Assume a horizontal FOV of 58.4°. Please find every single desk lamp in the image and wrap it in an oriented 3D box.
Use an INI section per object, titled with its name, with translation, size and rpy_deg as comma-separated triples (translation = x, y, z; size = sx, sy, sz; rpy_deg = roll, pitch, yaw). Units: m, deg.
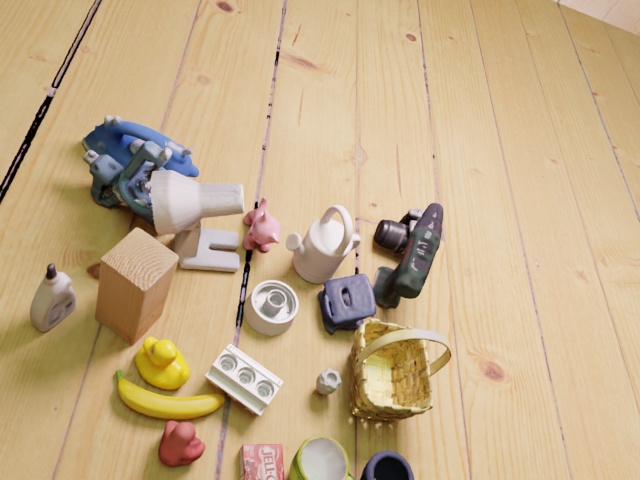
[desk lamp]
translation = -0.238, -0.041, 1.123
size = 0.204, 0.213, 0.118
rpy_deg = 5, 54, -21

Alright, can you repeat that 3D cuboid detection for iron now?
[iron]
translation = -0.385, -0.196, 1.217
size = 0.258, 0.141, 0.119
rpy_deg = 26, 50, -5

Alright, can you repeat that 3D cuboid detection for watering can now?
[watering can]
translation = 0.012, 0.006, 1.215
size = 0.173, 0.194, 0.101
rpy_deg = -30, 72, -37

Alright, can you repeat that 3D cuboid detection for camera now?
[camera]
translation = 0.208, -0.020, 1.384
size = 0.137, 0.100, 0.143
rpy_deg = 18, 51, -11

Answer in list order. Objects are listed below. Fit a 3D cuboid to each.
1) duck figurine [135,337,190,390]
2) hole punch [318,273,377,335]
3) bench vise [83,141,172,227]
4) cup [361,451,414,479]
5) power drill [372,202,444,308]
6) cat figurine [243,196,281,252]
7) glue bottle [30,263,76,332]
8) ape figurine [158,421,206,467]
[duck figurine]
translation = -0.272, 0.211, 1.008
size = 0.104, 0.086, 0.078
rpy_deg = 36, 49, 4
[hole punch]
translation = 0.057, 0.132, 1.211
size = 0.101, 0.091, 0.108
rpy_deg = 1, 56, -23
[bench vise]
translation = -0.368, -0.122, 1.119
size = 0.208, 0.219, 0.121
rpy_deg = 16, 51, -13
[cup]
translation = 0.102, 0.440, 1.005
size = 0.091, 0.095, 0.118
rpy_deg = 32, 49, 1
[power drill]
translation = 0.193, 0.050, 1.256
size = 0.075, 0.208, 0.230
rpy_deg = 26, 50, -5
[cat figurine]
translation = -0.121, -0.034, 1.234
size = 0.067, 0.117, 0.127
rpy_deg = 7, 54, -19
[glue bottle]
translation = -0.447, 0.088, 0.960
size = 0.037, 0.173, 0.078
rpy_deg = 39, 50, 7
[ape figurine]
translation = -0.226, 0.328, 0.939
size = 0.076, 0.092, 0.077
rpy_deg = -26, 69, -36
